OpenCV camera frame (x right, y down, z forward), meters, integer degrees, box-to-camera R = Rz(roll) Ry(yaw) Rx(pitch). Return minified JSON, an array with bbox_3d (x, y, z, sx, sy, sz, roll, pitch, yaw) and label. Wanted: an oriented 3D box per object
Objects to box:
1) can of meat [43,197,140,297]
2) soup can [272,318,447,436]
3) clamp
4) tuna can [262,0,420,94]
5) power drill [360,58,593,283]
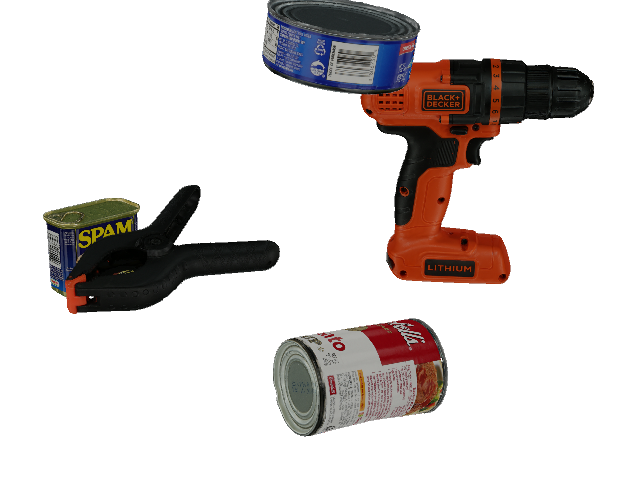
[{"bbox_3d":[-0.244,0.007,1.148,0.058,0.084,0.101,19,26,41],"label":"can of meat"},{"bbox_3d":[0.026,0.094,0.734,0.102,0.068,0.069,-6,3,-30],"label":"soup can"},{"bbox_3d":[-0.132,0.007,0.857,0.171,0.039,0.120,-17,36,-29],"label":"clamp"},{"bbox_3d":[0.011,-0.110,0.597,0.086,0.034,0.086,8,24,-4],"label":"tuna can"},{"bbox_3d":[0.125,-0.058,0.880,0.184,0.188,0.057,2,23,7],"label":"power drill"}]
